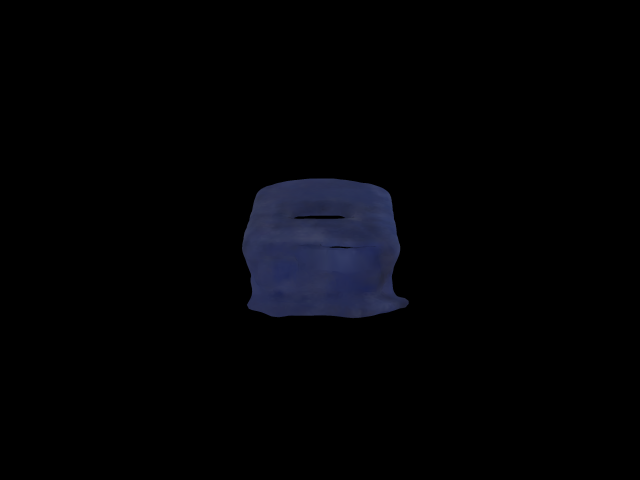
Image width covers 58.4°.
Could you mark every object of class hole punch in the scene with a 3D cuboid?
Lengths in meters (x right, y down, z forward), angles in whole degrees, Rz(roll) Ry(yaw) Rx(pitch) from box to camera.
[{"bbox_3d":[0.004,0.001,0.400,0.108,0.091,0.101,0,4,0],"label":"hole punch"}]
